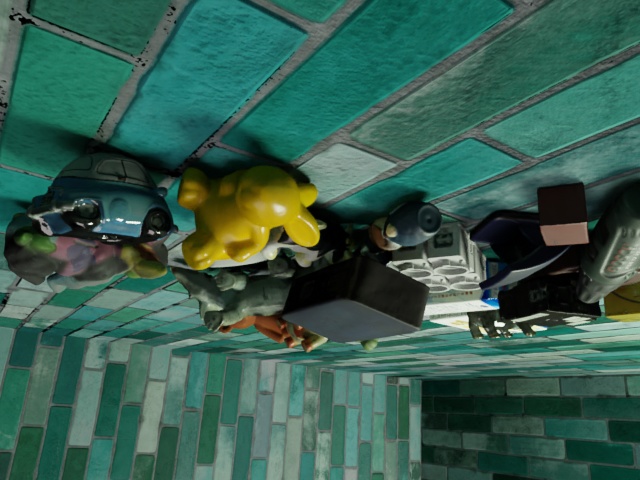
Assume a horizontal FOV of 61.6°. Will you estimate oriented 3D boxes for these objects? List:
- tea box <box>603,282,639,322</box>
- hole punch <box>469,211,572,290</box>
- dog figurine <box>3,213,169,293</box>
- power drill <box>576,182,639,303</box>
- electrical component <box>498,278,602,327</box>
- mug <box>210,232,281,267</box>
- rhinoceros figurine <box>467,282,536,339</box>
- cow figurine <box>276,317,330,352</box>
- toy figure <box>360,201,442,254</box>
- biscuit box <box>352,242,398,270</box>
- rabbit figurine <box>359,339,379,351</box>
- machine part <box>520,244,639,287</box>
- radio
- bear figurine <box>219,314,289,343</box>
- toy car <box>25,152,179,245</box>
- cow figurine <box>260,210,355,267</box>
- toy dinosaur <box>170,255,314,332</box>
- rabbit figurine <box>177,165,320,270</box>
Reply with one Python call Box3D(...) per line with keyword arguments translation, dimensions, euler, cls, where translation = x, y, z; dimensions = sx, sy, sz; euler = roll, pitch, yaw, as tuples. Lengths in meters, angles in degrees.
Box3D(translation=(0.550, 0.074, 0.856), dimensions=(0.068, 0.098, 0.170), euler=(17, 156, -36), cls="tea box")
Box3D(translation=(0.286, 0.019, 0.762), dimensions=(0.116, 0.092, 0.142), euler=(2, 158, -5), cls="hole punch")
Box3D(translation=(-0.350, 0.015, 0.853), dimensions=(0.219, 0.108, 0.191), euler=(-5, 158, 11), cls="dog figurine")
Box3D(translation=(0.443, 0.011, 0.676), dimensions=(0.207, 0.086, 0.231), euler=(0, 145, 19), cls="power drill")
Box3D(translation=(0.372, 0.101, 0.856), dimensions=(0.134, 0.058, 0.115), euler=(8, 162, -19), cls="electrical component")
Box3D(translation=(-0.118, 0.005, 0.811), dimensions=(0.107, 0.081, 0.109), euler=(2, 157, -22), cls="mug")
Box3D(translation=(0.370, 0.135, 1.047), dimensions=(0.190, 0.112, 0.073), euler=(-7, 169, -21), cls="rhinoceros figurine")
Box3D(translation=(-0.018, 0.166, 1.091), dimensions=(0.127, 0.085, 0.195), euler=(-20, 179, -22), cls="cow figurine")
Box3D(translation=(0.107, -0.014, 0.744), dimensions=(0.064, 0.058, 0.154), euler=(17, 163, -22), cls="toy figure")
Box3D(translation=(0.122, 0.060, 0.920), dimensions=(0.059, 0.063, 0.202), euler=(-42, 148, 9), cls="biscuit box")
Box3D(translation=(0.080, 0.175, 1.231), dimensions=(0.159, 0.121, 0.170), euler=(26, 175, 0), cls="rabbit figurine")
Box3D(translation=(0.411, 0.041, 0.851), dimensions=(0.179, 0.056, 0.179), euler=(2, 161, 1), cls="machine part")
Box3D(translation=(0.044, 0.097, 0.820), dimensions=(0.131, 0.073, 0.229), euler=(27, 153, -21), cls="radio")
Box3D(translation=(-0.135, 0.165, 1.244), dimensions=(0.196, 0.120, 0.132), euler=(13, 157, -10), cls="bear figurine")
Box3D(translation=(-0.250, -0.050, 0.628), dimensions=(0.109, 0.103, 0.161), euler=(-8, 168, 35), cls="toy car")
Box3D(translation=(-0.001, -0.004, 0.781), dimensions=(0.167, 0.068, 0.098), euler=(14, 155, -36), cls="cow figurine")
Box3D(translation=(-0.093, 0.096, 1.039), dimensions=(0.405, 0.131, 0.192), euler=(-6, 177, 7), cls="toy dinosaur")
Box3D(translation=(-0.074, -0.031, 0.628), dimensions=(0.162, 0.122, 0.173), euler=(7, 161, -27), cls="rabbit figurine")
